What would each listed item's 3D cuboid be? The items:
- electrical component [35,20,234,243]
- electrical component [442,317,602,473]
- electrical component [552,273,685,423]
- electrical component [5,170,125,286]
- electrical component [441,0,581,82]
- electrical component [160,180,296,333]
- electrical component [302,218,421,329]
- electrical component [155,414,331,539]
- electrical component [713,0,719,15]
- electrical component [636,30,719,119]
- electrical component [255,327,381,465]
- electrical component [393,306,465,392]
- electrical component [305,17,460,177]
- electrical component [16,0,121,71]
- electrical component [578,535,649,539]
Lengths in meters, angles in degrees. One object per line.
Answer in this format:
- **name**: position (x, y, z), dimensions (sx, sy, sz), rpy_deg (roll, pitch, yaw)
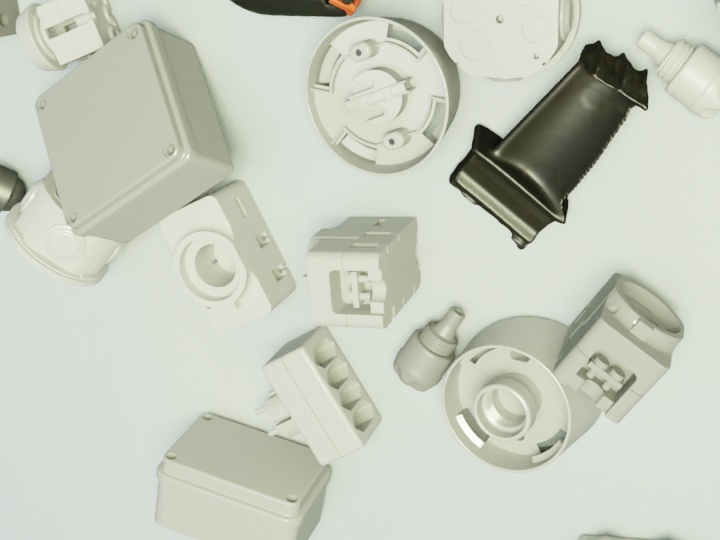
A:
- **electrical component**: position (-0.152, -0.090, 0.719), dimensions (0.109, 0.056, 0.108), rpy_deg (-30, 68, 25)
- **electrical component**: position (0.107, 0.083, 0.717), dimensions (0.099, 0.064, 0.099), rpy_deg (10, 112, 27)
- **electrical component**: position (0.160, 0.043, 0.660), dimensions (0.050, 0.089, 0.055), rpy_deg (37, 116, 4)
- **electrical component**: position (-0.206, -0.031, 0.767), dimensions (0.080, 0.080, 0.051), rpy_deg (42, 110, 2)
- **electrical component**: position (0.088, -0.151, 0.639), dimensions (0.080, 0.051, 0.080), rpy_deg (6, 110, 17)
- **electrical component**: position (-0.093, -0.009, 0.748), dimensions (0.050, 0.056, 0.089), rpy_deg (-22, 100, 24)
- **electrical component**: position (0.000, 0.000, 0.700), dimensions (0.056, 0.089, 0.050), rpy_deg (1, 108, 18)
- **electrical component**: position (-0.086, 0.160, 0.791), dimensions (0.113, 0.078, 0.057), rpy_deg (17, 116, 13)
- **electrical component**: position (0.235, -0.111, 0.571), dimensions (0.056, 0.108, 0.108), rpy_deg (-24, 99, 22)
- **electrical component**: position (0.189, -0.117, 0.626), dimensions (0.061, 0.035, 0.035), rpy_deg (38, 116, 6)
- **electrical component**: position (-0.041, 0.096, 0.771), dimensions (0.076, 0.047, 0.083), rpy_deg (-28, 97, 25)
- **electrical component**: position (0.051, 0.051, 0.731), dimensions (0.035, 0.035, 0.061), rpy_deg (35, 113, 5)
- **electrical component**: position (0.014, -0.110, 0.672), dimensions (0.099, 0.064, 0.099), rpy_deg (6, 110, 17)
- **electrical component**: position (-0.200, -0.165, 0.738), dimensions (0.055, 0.048, 0.066), rpy_deg (-18, 102, 16)
- **electrical component**: position (0.191, 0.232, 0.737), dimensions (0.100, 0.048, 0.099), rpy_deg (0, 108, 19)
